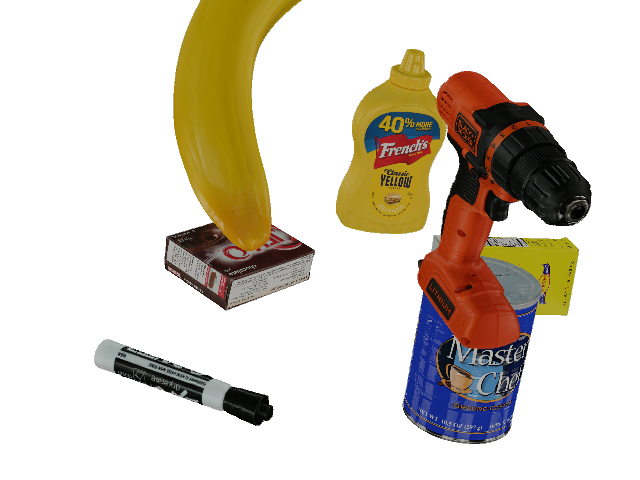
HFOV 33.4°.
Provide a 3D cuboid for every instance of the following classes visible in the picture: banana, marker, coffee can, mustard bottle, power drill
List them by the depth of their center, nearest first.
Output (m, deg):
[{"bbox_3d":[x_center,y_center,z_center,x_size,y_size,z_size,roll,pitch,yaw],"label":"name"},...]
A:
[{"bbox_3d":[-0.037,-0.083,0.521,0.069,0.197,0.037,11,-35,6],"label":"banana"},{"bbox_3d":[-0.083,0.086,0.646,0.121,0.020,0.020,16,6,22],"label":"marker"},{"bbox_3d":[0.133,-0.012,0.806,0.057,0.188,0.184,-5,35,-18],"label":"power drill"},{"bbox_3d":[0.135,0.096,0.963,0.103,0.140,0.103,6,22,-3],"label":"coffee can"},{"bbox_3d":[0.078,-0.102,1.093,0.096,0.192,0.058,4,27,-13],"label":"mustard bottle"}]

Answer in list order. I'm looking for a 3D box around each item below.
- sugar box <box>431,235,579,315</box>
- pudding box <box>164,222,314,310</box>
[{"bbox_3d":[0.223,0.044,1.317,0.176,0.093,0.048,0,21,-12],"label":"sugar box"},{"bbox_3d":[-0.075,0.017,0.997,0.090,0.039,0.113,30,34,34],"label":"pudding box"}]
